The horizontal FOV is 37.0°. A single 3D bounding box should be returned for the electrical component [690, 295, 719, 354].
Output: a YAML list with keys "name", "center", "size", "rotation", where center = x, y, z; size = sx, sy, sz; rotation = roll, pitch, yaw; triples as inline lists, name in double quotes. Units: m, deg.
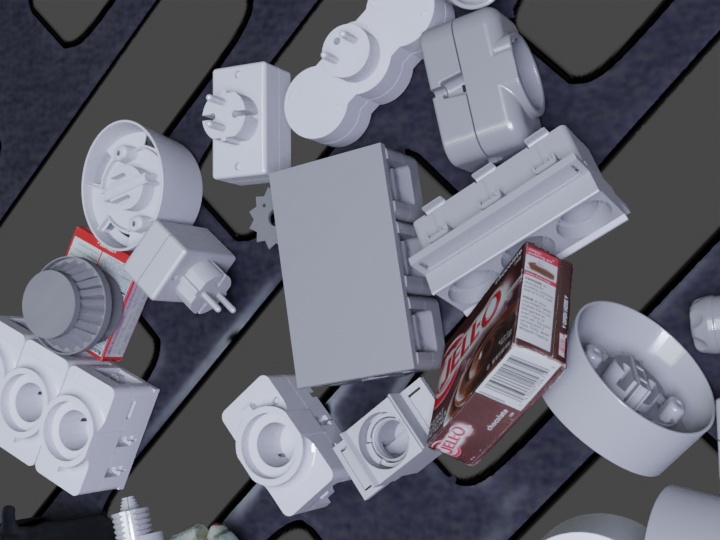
- name: "electrical component"
  center: [0.227, 0.030, 0.632]
  size: [0.061, 0.035, 0.035]
  rotation: [-8, 82, 25]

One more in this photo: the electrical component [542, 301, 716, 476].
- name: "electrical component"
  center: [0.157, 0.070, 0.633]
  size: [0.099, 0.099, 0.064]
  rotation: [43, 112, 24]

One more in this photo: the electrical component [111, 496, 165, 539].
- name: "electrical component"
  center: [-0.170, 0.213, 0.821]
  size: [0.043, 0.043, 0.081]
  rotation: [-19, 78, 25]

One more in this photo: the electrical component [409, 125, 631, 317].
- name: "electrical component"
  center: [0.098, -0.032, 0.684]
  size: [0.121, 0.079, 0.063]
  rotation: [-33, 52, 22]

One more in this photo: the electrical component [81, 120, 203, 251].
- name: "electrical component"
  center: [-0.172, -0.063, 0.831]
  size: [0.099, 0.064, 0.099]
  rotation: [-2, 85, 27]

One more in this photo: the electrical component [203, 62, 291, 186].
- name: "electrical component"
  center: [-0.089, -0.109, 0.785]
  size: [0.047, 0.076, 0.083]
  rotation: [-3, 85, 28]

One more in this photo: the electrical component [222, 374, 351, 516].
- name: "electrical component"
  center: [-0.049, 0.122, 0.758]
  size: [0.050, 0.056, 0.089]
  rotation: [-44, 68, 18]

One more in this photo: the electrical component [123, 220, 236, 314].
- name: "electrical component"
  center: [-0.122, 0.006, 0.799]
  size: [0.077, 0.066, 0.047]
  rotation: [43, 106, 24]

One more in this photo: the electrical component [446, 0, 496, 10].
- name: "electrical component"
  center: [0.070, -0.203, 0.713]
  size: [0.048, 0.066, 0.055]
  rotation: [-42, 36, 19]

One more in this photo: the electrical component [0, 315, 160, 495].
- name: "electrical component"
  center: [-0.248, 0.105, 0.860]
  size: [0.150, 0.062, 0.089]
  rotation: [25, 98, 27]

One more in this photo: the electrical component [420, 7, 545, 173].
- name: "electrical component"
  center: [0.084, -0.119, 0.707]
  size: [0.059, 0.054, 0.095]
  rotation: [-16, 79, 26]

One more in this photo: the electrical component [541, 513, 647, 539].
- name: "electrical component"
  center: [0.141, 0.205, 0.649]
  size: [0.108, 0.060, 0.108]
  rotation: [-2, 85, 27]

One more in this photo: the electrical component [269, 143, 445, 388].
- name: "electrical component"
  center: [0.000, 0.000, 0.738]
  size: [0.089, 0.062, 0.150]
  rotation: [-13, 80, 26]

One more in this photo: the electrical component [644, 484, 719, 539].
- name: "electrical component"
  center: [0.195, 0.173, 0.602]
  size: [0.064, 0.099, 0.099]
  rotation: [5, 89, 22]

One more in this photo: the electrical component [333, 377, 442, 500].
- name: "electrical component"
  center: [0.028, 0.111, 0.713]
  size: [0.081, 0.064, 0.042]
  rotation: [-41, 69, 20]

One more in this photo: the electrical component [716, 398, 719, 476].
- name: "electrical component"
  center: [0.252, 0.101, 0.602]
  size: [0.095, 0.054, 0.059]
  rotation: [-4, 84, 27]

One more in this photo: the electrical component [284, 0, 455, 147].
- name: "electrical component"
  center: [-0.001, -0.147, 0.743]
  size: [0.138, 0.074, 0.052]
  rotation: [-46, 68, 17]
